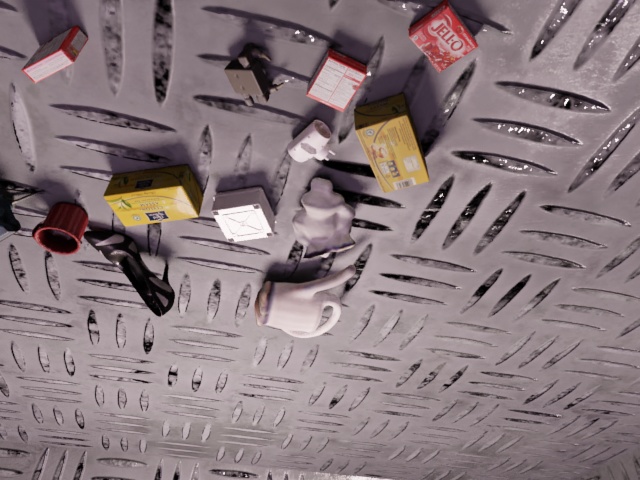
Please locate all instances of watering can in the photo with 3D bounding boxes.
[{"bbox_3d":[-0.047,0.149,1.297,0.224,0.106,0.339,10,138,-10],"label":"watering can"}]

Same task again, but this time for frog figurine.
[{"bbox_3d":[0.003,-0.055,1.089,0.137,0.124,0.158,-9,102,24],"label":"frog figurine"}]
